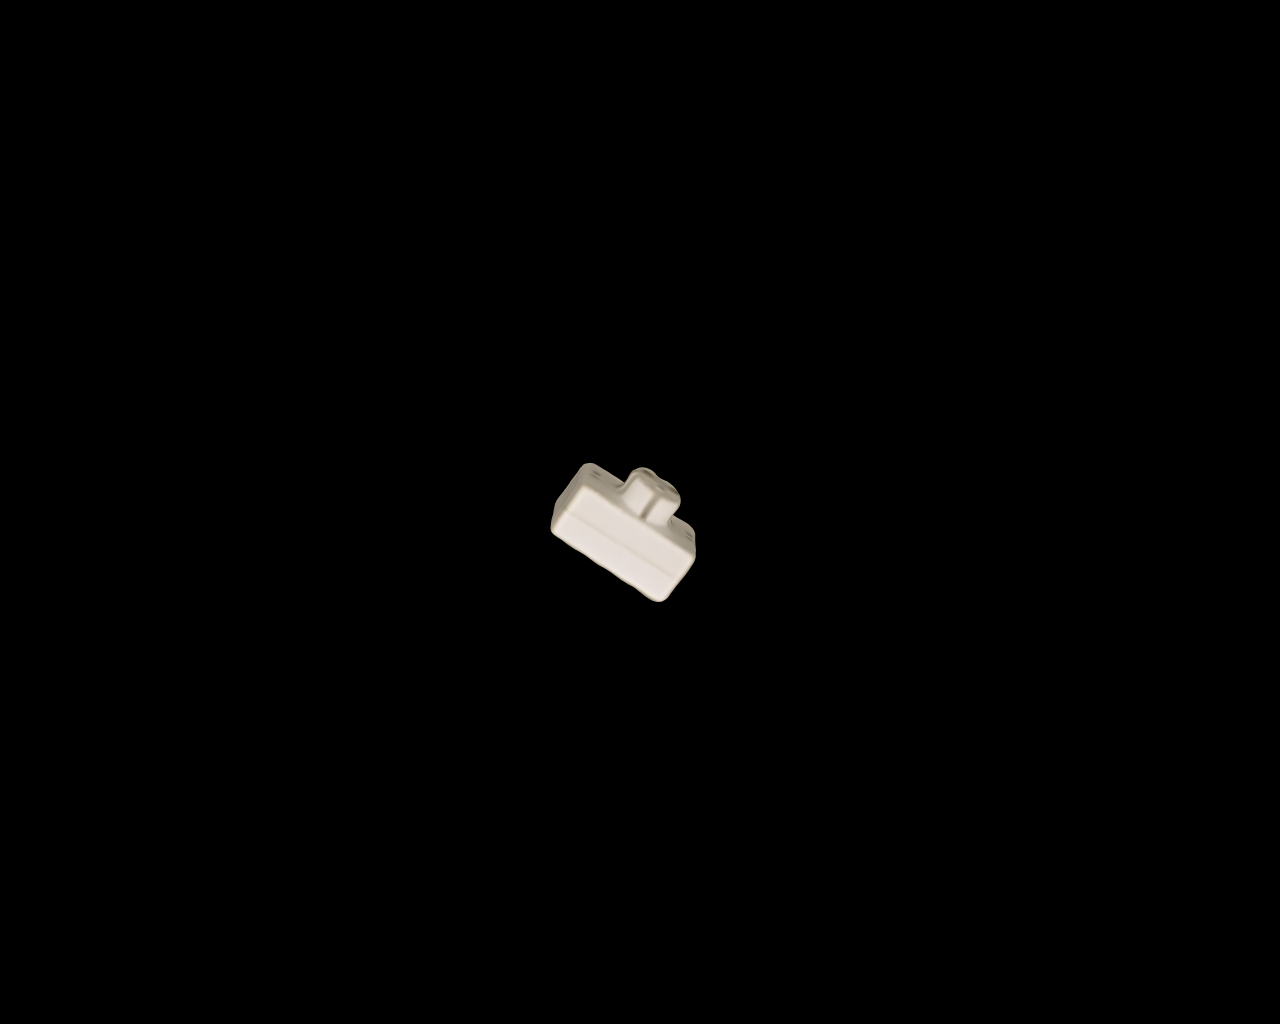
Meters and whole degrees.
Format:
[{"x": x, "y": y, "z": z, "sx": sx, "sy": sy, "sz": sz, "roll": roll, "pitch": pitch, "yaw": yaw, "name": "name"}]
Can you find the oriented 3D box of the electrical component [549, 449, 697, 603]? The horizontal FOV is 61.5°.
[{"x": 0.001, "y": -0.003, "z": 0.650, "sx": 0.083, "sy": 0.075, "sz": 0.047, "roll": 33, "pitch": 16, "yaw": -11, "name": "electrical component"}]
